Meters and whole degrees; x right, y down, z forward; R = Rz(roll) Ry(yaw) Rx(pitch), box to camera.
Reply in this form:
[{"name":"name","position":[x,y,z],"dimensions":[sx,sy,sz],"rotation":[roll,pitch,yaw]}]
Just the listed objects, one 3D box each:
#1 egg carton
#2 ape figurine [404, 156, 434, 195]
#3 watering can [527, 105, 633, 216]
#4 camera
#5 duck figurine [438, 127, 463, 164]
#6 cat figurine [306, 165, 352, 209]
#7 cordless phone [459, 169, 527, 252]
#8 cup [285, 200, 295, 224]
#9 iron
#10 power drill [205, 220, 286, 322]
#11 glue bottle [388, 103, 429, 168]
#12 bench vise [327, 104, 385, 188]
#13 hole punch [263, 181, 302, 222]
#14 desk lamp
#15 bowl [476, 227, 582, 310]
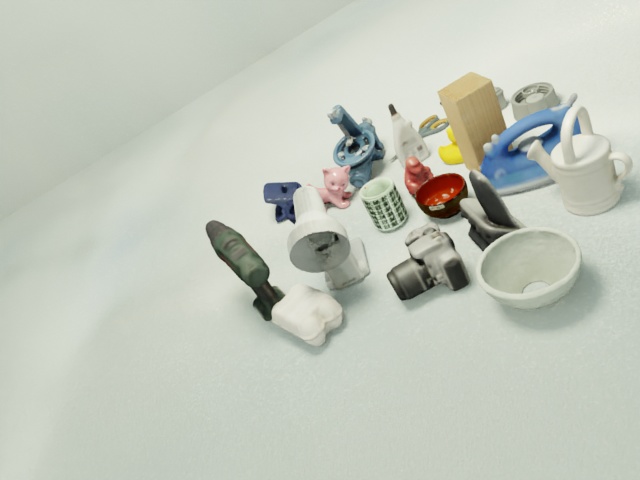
[{"name":"egg carton","position":[-0.026,0.147,1.139],"dimensions":[0.107,0.070,0.149],"rotation":[-45,34,-22]},{"name":"ape figurine","position":[0.223,-0.152,1.326],"dimensions":[0.078,0.092,0.076],"rotation":[-38,32,-11]},{"name":"watering can","position":[0.457,-0.146,1.021],"dimensions":[0.172,0.194,0.101],"rotation":[-9,38,32]},{"name":"camera","position":[0.187,0.042,1.076],"dimensions":[0.137,0.101,0.143],"rotation":[-29,31,3]},{"name":"duck figurine","position":[0.326,-0.235,1.362],"dimensions":[0.104,0.086,0.077],"rotation":[-16,35,23]},{"name":"cat figurine","position":[0.026,-0.138,1.449],"dimensions":[0.127,0.118,0.067],"rotation":[-14,35,26]},{"name":"cordless phone","position":[0.305,-0.069,1.051],"dimensions":[0.094,0.185,0.147],"rotation":[-32,31,-1]},{"name":"cup","position":[-0.033,-0.054,1.404],"dimensions":[0.092,0.095,0.117],"rotation":[-43,33,-18]},{"name":"iron","position":[0.421,-0.189,1.163],"dimensions":[0.258,0.142,0.118],"rotation":[-23,32,13]},{"name":"power drill","position":[-0.153,0.067,1.226],"dimensions":[0.076,0.209,0.228],"rotation":[-39,32,-13]},{"name":"glue bottle","position":[0.207,-0.264,1.419],"dimensions":[0.078,0.173,0.037],"rotation":[-31,31,1]},{"name":"bench vise","position":[0.080,-0.271,1.493],"dimensions":[0.121,0.220,0.207],"rotation":[-21,33,16]},{"name":"hole punch","position":[-0.095,-0.120,1.552],"dimensions":[0.101,0.091,0.108],"rotation":[-25,32,10]},{"name":"desk lamp","position":[0.011,0.004,1.170],"dimensions":[0.118,0.214,0.203],"rotation":[-24,32,11]},{"name":"bowl","position":[0.347,0.059,0.941],"dimensions":[0.167,0.075,0.167],"rotation":[-22,33,15]}]
